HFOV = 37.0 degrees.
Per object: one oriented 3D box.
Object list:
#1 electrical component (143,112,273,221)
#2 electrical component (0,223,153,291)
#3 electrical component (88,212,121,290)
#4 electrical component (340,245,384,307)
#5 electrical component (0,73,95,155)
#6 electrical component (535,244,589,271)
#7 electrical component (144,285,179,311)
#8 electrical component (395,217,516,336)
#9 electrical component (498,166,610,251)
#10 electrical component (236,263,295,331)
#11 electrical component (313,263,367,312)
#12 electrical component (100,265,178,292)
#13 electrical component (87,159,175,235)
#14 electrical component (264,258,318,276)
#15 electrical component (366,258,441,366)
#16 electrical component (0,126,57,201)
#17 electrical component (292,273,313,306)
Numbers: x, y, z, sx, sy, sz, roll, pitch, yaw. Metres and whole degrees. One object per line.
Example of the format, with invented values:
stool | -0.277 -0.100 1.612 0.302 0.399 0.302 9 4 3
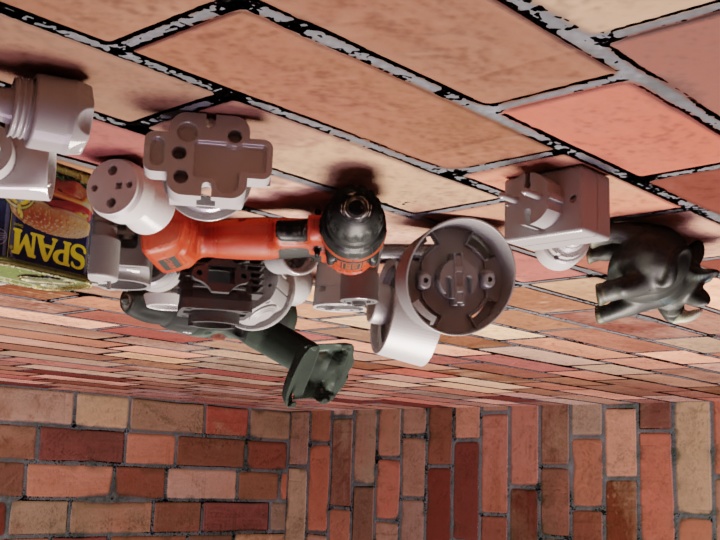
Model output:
electrical component | -0.096 -0.064 0.682 0.078 0.058 0.057 4 166 -8
electrical component | -0.253 -0.021 0.916 0.150 0.061 0.089 4 169 -9
electrical component | -0.210 -0.023 0.851 0.040 0.078 0.040 1 169 0
electrical component | 0.000 0.000 0.969 0.044 0.065 0.044 2 169 0
electrical component | -0.183 -0.089 0.601 0.062 0.043 0.043 8 167 -25
electrical component | 0.168 -0.024 0.880 0.040 0.040 0.078 2 169 -1
electrical component | -0.192 0.011 1.084 0.066 0.055 0.048 -1 169 13
electrical component | 0.080 0.007 0.923 0.099 0.099 0.064 5 175 -15
electrical component | 0.128 -0.046 0.756 0.066 0.047 0.077 -8 165 42
electrical component | -0.106 0.015 1.030 0.080 0.080 0.051 -1 164 13
electrical component | -0.020 0.016 1.103 0.055 0.047 0.055 2 169 0
electrical component | -0.232 -0.006 1.012 0.138 0.052 0.073 2 169 5
electrical component | -0.166 -0.053 0.779 0.045 0.045 0.055 -2 168 18
electrical component | -0.064 -0.014 0.979 0.040 0.040 0.046 8 173 -28
electrical component | 0.040 0.037 1.057 0.060 0.108 0.108 10 167 -11
electrical component | -0.240 -0.073 0.693 0.077 0.043 0.079 4 169 -9
electrical component | -0.080 0.010 1.091 0.045 0.045 0.055 -4 167 28
